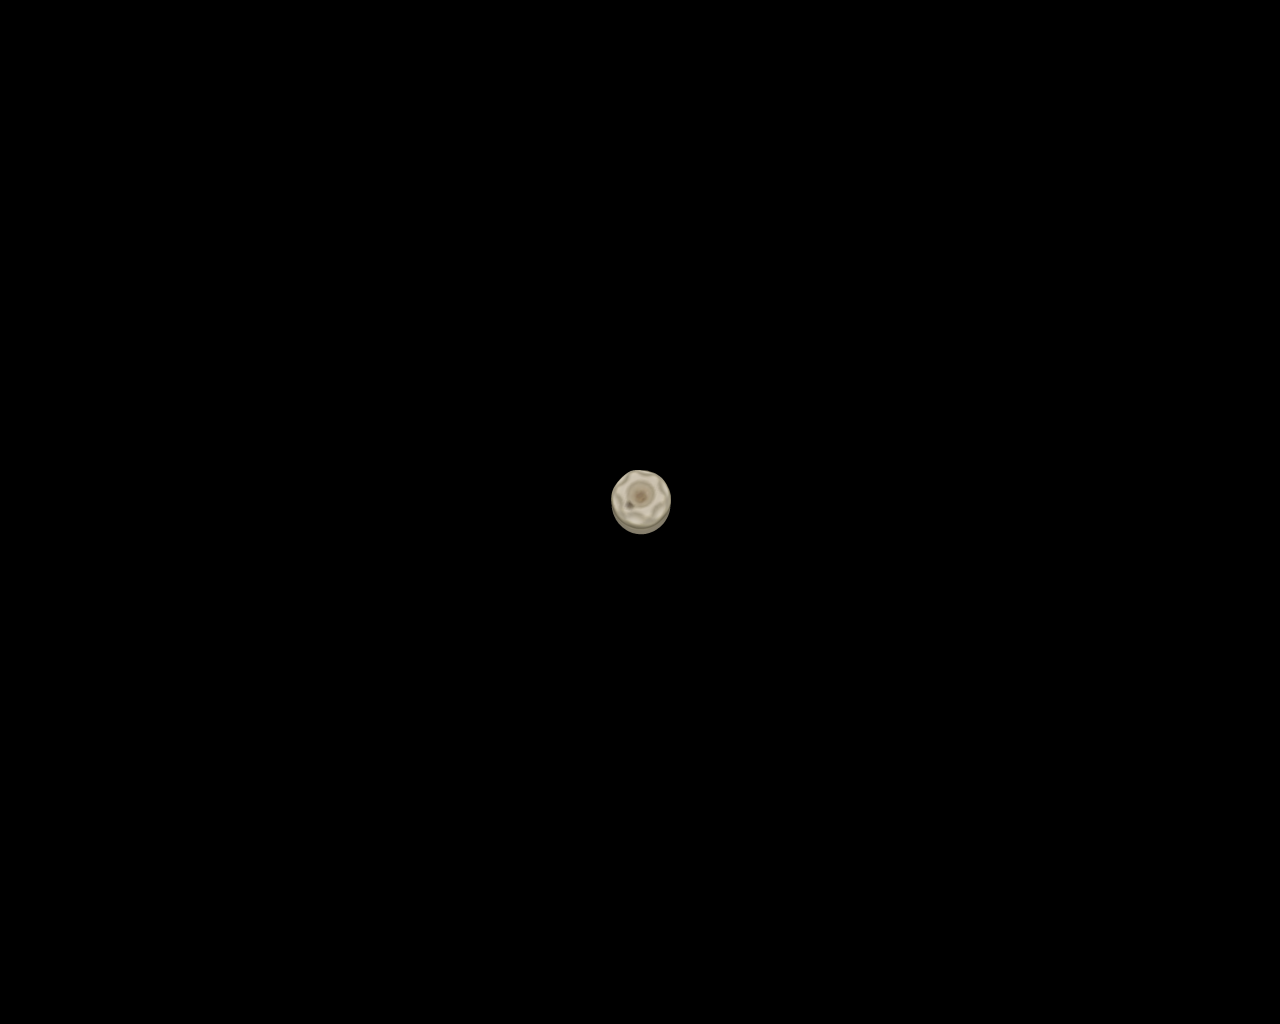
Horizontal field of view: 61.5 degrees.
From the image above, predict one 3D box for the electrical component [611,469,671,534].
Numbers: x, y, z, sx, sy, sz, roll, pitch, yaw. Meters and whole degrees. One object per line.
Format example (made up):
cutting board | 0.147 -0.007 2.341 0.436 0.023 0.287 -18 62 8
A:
electrical component | 0.001 -0.003 0.650 0.035 0.035 0.061 0 -15 0
